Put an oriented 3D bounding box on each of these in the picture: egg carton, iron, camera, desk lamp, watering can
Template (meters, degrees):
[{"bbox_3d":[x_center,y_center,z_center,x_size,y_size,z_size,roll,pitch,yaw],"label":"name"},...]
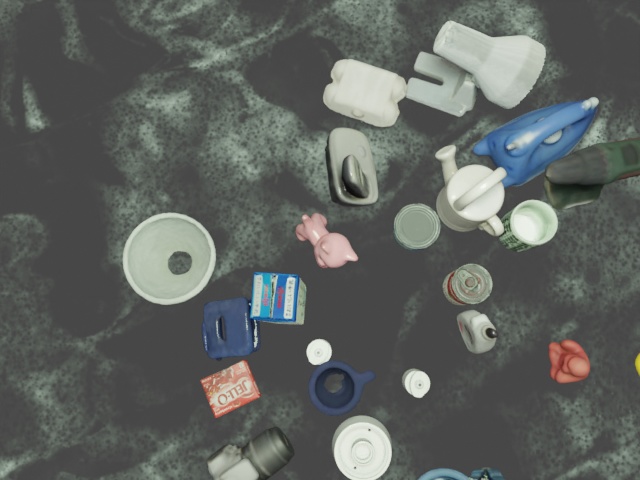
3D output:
[{"bbox_3d":[0.086,-0.280,1.095,0.150,0.069,0.107,18,82,4],"label":"egg carton"},{"bbox_3d":[0.418,-0.202,1.039,0.258,0.141,0.118,-31,82,-3],"label":"iron"},{"bbox_3d":[-0.105,0.400,0.982,0.137,0.101,0.143,-36,82,-4],"label":"camera"},{"bbox_3d":[0.269,-0.302,1.021,0.203,0.213,0.118,19,82,5],"label":"desk lamp"},{"bbox_3d":[0.262,-0.084,0.998,0.172,0.194,0.101,33,84,6],"label":"watering can"}]

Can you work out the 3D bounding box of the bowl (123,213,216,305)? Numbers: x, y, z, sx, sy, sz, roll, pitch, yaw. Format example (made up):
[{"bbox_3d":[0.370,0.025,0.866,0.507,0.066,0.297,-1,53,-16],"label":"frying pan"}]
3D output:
[{"bbox_3d":[-0.269,0.037,1.054,0.167,0.075,0.167,0,81,2],"label":"bowl"}]

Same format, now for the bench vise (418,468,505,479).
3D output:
[{"bbox_3d":[0.238,0.416,0.910,0.207,0.220,0.121,-24,81,-2],"label":"bench vise"}]

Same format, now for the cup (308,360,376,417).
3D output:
[{"bbox_3d":[0.039,0.251,1.004,0.118,0.095,0.091,-20,81,-1],"label":"cup"}]

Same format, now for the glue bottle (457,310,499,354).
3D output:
[{"bbox_3d":[0.274,0.156,0.972,0.037,0.173,0.078,-22,81,-2],"label":"glue bottle"}]

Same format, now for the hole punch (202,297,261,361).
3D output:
[{"bbox_3d":[-0.163,0.160,1.025,0.101,0.091,0.109,-8,81,1],"label":"hole punch"}]

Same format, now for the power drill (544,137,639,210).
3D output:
[{"bbox_3d":[0.470,-0.115,0.990,0.229,0.208,0.075,-15,81,-1],"label":"power drill"}]

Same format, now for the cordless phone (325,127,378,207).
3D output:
[{"bbox_3d":[0.056,-0.141,1.017,0.094,0.185,0.147,-12,81,0],"label":"cordless phone"}]

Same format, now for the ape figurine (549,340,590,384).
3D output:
[{"bbox_3d":[0.440,0.217,1.000,0.076,0.092,0.078,39,84,7],"label":"ape figurine"}]

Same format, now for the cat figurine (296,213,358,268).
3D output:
[{"bbox_3d":[0.009,0.004,1.030,0.067,0.118,0.128,-39,82,-4],"label":"cat figurine"}]

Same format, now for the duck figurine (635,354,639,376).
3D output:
[{"bbox_3d":[0.616,0.234,0.996,0.104,0.086,0.077,41,85,7],"label":"duck figurine"}]
